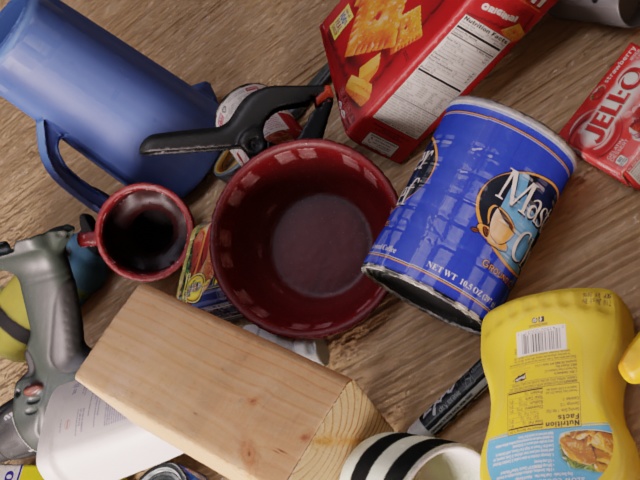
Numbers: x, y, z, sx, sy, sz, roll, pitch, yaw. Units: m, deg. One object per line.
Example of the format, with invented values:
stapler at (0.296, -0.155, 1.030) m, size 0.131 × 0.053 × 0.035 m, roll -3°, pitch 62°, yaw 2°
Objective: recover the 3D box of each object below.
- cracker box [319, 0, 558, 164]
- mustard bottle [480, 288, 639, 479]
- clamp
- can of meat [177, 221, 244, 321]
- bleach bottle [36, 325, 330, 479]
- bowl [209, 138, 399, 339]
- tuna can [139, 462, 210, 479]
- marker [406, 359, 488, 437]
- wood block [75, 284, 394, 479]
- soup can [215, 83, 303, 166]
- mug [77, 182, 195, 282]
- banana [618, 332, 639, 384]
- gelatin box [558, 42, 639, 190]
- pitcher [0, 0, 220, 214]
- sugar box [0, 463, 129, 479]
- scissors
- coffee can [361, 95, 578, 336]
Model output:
cracker box at (0.093, -0.196, 0.899) m, size 0.214 × 0.072 × 0.164 m, roll -47°, pitch 36°, yaw 33°
mustard bottle at (0.145, 0.126, 0.651) m, size 0.096 × 0.058 × 0.191 m, roll -13°, pitch 53°, yaw 29°
clamp at (-0.055, -0.068, 0.913) m, size 0.171 × 0.120 × 0.039 m, roll -27°, pitch 6°, yaw 0°
can of meat at (-0.078, 0.024, 0.963) m, size 0.084 × 0.057 × 0.102 m, roll -16°, pitch 53°, yaw 42°
bleach bottle at (-0.110, 0.134, 0.884) m, size 0.251 × 0.068 × 0.102 m, roll -20°, pitch 41°, yaw 18°
bowl at (-0.006, 0.001, 0.870) m, size 0.162 × 0.055 × 0.162 m, roll -2°, pitch 83°, yaw 14°
tuna can at (-0.126, 0.228, 0.880) m, size 0.086 × 0.033 × 0.086 m, roll -27°, pitch 46°, yaw 31°
marker at (0.089, 0.118, 0.749) m, size 0.121 × 0.020 × 0.020 m, roll -46°, pitch 39°, yaw 12°
wood block at (-0.064, 0.118, 0.770) m, size 0.206 × 0.090 × 0.090 m, roll 20°, pitch 68°, yaw 36°
soup can at (-0.048, -0.091, 0.989) m, size 0.068 × 0.068 × 0.102 m, roll -45°, pitch 51°, yaw 12°
mug at (-0.177, -0.007, 1.036) m, size 0.117 × 0.093 × 0.081 m, roll -10°, pitch 3°, yaw -1°
banana at (0.239, 0.001, 0.647) m, size 0.070 × 0.037 × 0.198 m, roll 16°, pitch 77°, yaw 12°
gelatin box at (0.221, -0.088, 0.752) m, size 0.089 × 0.030 × 0.073 m, roll -51°, pitch 38°, yaw 4°
pitcher at (-0.225, -0.136, 1.082) m, size 0.145 × 0.242 × 0.149 m, roll -42°, pitch 34°, yaw 21°
sugar box at (-0.252, 0.257, 0.981) m, size 0.177 × 0.048 × 0.093 m, roll -8°, pitch 55°, yaw 41°
scissors at (-0.027, -0.112, 1.042) m, size 0.202 × 0.016 × 0.096 m, roll -37°, pitch 43°, yaw 21°
coffee can at (0.107, -0.017, 0.761) m, size 0.103 × 0.102 × 0.140 m, roll 19°, pitch 77°, yaw 51°
